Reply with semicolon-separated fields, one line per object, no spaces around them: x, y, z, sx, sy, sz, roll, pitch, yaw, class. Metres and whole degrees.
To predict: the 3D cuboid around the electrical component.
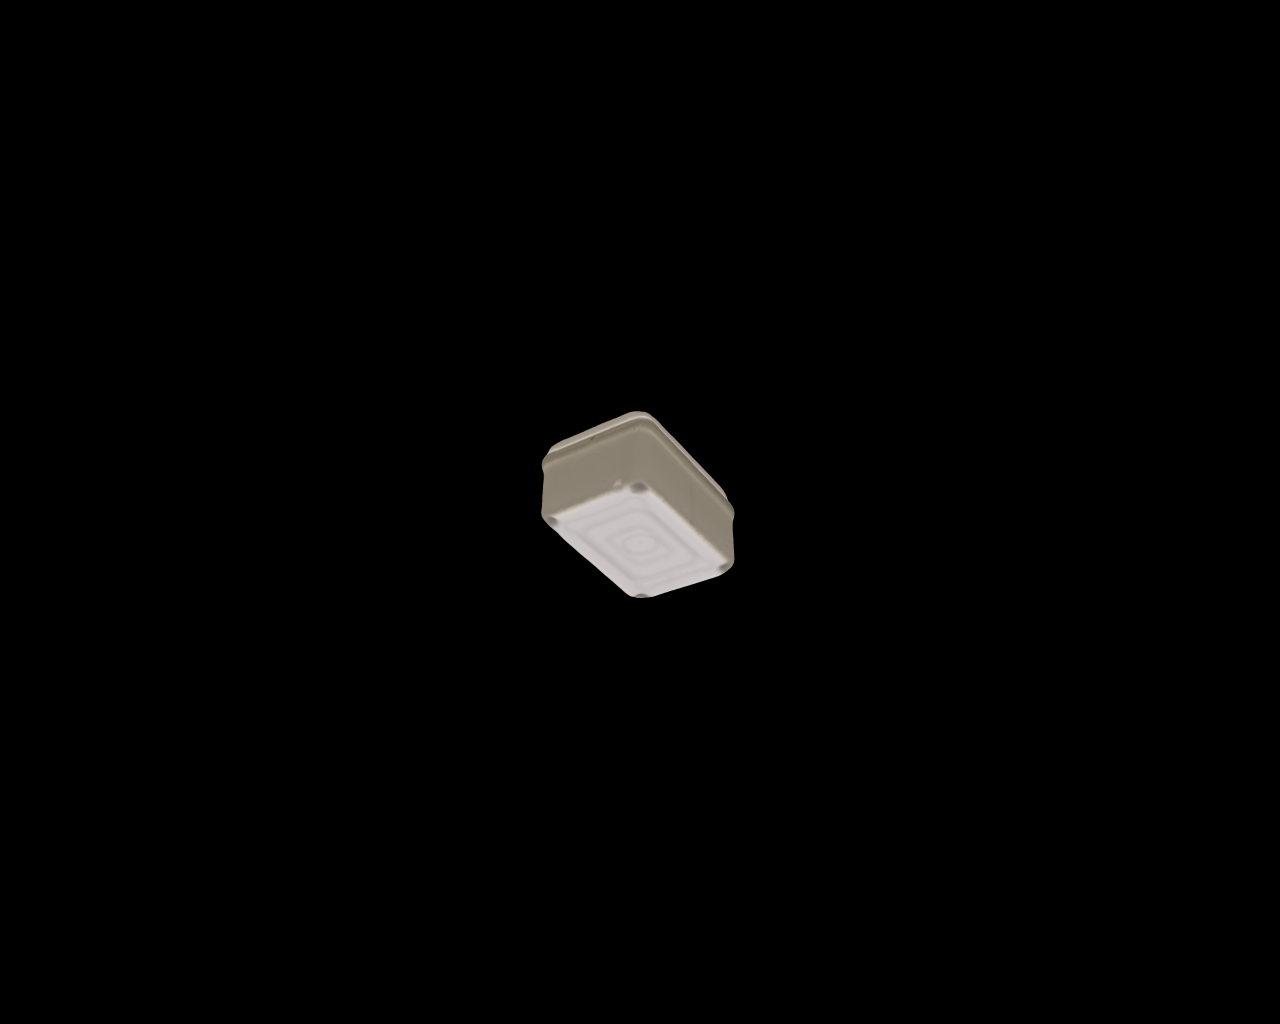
0.001;-0.003;0.650;0.078;0.057;0.113;-20;-40;25;electrical component
